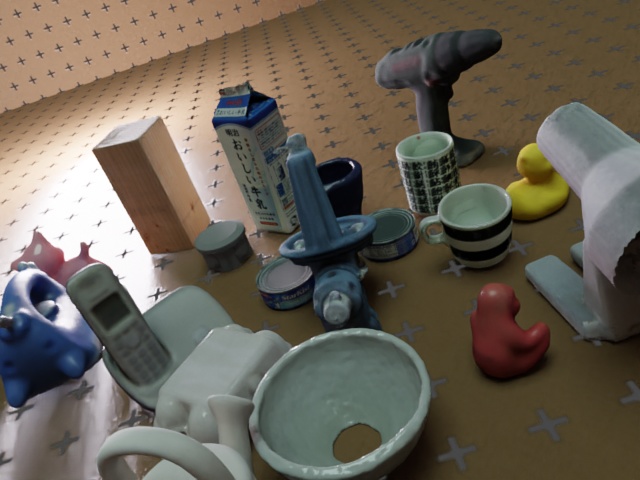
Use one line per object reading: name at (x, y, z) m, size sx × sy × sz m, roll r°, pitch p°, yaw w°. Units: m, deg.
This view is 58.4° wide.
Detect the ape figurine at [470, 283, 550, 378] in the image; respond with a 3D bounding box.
ape figurine at (0.175, 0.081, 0.552) m, size 0.076 × 0.092 × 0.077 m, roll -32°, pitch 33°, yaw -19°

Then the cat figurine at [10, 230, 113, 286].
cat figurine at (-0.421, 0.036, 0.926) m, size 0.127 × 0.118 × 0.067 m, roll -14°, pitch 32°, yaw 10°

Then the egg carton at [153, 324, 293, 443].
egg carton at (-0.099, 0.156, 0.609) m, size 0.107 × 0.069 × 0.150 m, roll 4°, pitch 39°, yaw 34°

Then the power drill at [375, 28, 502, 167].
power drill at (0.194, -0.224, 0.901) m, size 0.228 × 0.209 × 0.076 m, roll 16°, pitch 47°, yaw 44°

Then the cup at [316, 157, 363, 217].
cup at (0.024, -0.054, 0.840) m, size 0.091 × 0.095 × 0.118 m, roll -5°, pitch 34°, yaw 22°

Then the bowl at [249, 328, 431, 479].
bowl at (0.024, 0.164, 0.524) m, size 0.167 × 0.075 × 0.167 m, roll -14°, pitch 32°, yaw 9°

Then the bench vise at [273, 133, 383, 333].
bench vise at (0.017, -0.003, 0.645) m, size 0.121 × 0.220 × 0.207 m, roll -25°, pitch 32°, yaw -9°

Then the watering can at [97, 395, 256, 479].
watering can at (-0.092, 0.196, 0.424) m, size 0.101 × 0.194 × 0.172 m, roll -18°, pitch 31°, yaw 3°

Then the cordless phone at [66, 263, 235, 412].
cordless phone at (-0.189, 0.087, 0.654) m, size 0.093 × 0.185 × 0.148 m, roll 12°, pitch 44°, yaw 41°

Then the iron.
iron at (-0.385, 0.100, 0.785) m, size 0.119 × 0.142 × 0.257 m, roll -26°, pitch 32°, yaw -9°

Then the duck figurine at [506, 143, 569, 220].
duck figurine at (0.279, -0.083, 0.752) m, size 0.105 × 0.086 × 0.077 m, roll -33°, pitch 34°, yaw -21°

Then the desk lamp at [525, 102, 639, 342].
desk lamp at (0.266, -0.009, 0.523) m, size 0.118 × 0.214 × 0.203 m, roll -22°, pitch 31°, yaw -3°
